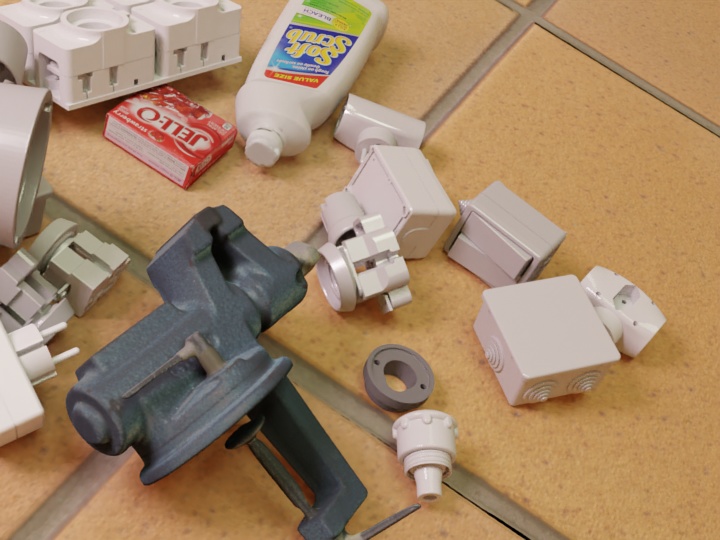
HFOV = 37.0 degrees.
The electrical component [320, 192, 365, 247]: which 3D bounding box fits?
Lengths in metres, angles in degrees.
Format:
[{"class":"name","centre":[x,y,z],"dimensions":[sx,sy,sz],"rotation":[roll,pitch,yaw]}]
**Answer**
[{"class":"electrical component","centre":[-0.011,-0.039,0.909],"dimensions":[0.040,0.040,0.046],"rotation":[0,44,-27]}]

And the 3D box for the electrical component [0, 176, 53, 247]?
[{"class":"electrical component","centre":[-0.287,-0.057,0.783],"dimensions":[0.100,0.048,0.099],"rotation":[-27,65,-41]}]

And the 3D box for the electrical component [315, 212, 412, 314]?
[{"class":"electrical component","centre":[0.000,0.000,0.857],"dimensions":[0.057,0.058,0.078],"rotation":[-19,86,-17]}]

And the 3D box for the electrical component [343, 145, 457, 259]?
[{"class":"electrical component","centre":[0.034,-0.063,0.935],"dimensions":[0.061,0.061,0.096],"rotation":[0,49,-36]}]

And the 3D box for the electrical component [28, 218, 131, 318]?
[{"class":"electrical component","centre":[-0.207,-0.005,0.776],"dimensions":[0.055,0.048,0.066],"rotation":[37,44,0]}]

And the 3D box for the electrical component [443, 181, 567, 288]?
[{"class":"electrical component","centre":[0.120,-0.028,0.946],"dimensions":[0.096,0.061,0.061],"rotation":[39,44,12]}]

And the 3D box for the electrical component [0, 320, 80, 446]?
[{"class":"electrical component","centre":[-0.217,0.058,0.681],"dimensions":[0.076,0.047,0.083],"rotation":[-25,81,-22]}]

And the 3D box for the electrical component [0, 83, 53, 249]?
[{"class":"electrical component","centre":[-0.245,-0.073,0.706],"dimensions":[0.060,0.108,0.108],"rotation":[12,45,-11]}]

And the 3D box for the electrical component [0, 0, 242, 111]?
[{"class":"electrical component","centre":[-0.206,-0.207,0.935],"dimensions":[0.105,0.060,0.186],"rotation":[31,40,31]}]

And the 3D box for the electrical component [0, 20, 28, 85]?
[{"class":"electrical component","centre":[-0.311,-0.160,0.837],"dimensions":[0.099,0.099,0.064],"rotation":[5,54,-22]}]

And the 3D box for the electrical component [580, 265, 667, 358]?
[{"class":"electrical component","centre":[0.214,0.046,0.937],"dimensions":[0.077,0.043,0.079],"rotation":[40,52,14]}]

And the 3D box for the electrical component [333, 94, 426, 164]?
[{"class":"electrical component","centre":[0.016,-0.119,0.995],"dimensions":[0.077,0.043,0.079],"rotation":[20,44,-8]}]

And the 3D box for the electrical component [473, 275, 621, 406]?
[{"class":"electrical component","centre":[0.149,0.058,0.879],"dimensions":[0.100,0.048,0.099],"rotation":[-9,54,-19]}]

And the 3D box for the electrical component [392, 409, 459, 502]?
[{"class":"electrical component","centre":[0.048,0.134,0.771],"dimensions":[0.048,0.048,0.062],"rotation":[11,53,-17]}]

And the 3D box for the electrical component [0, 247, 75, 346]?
[{"class":"electrical component","centre":[-0.228,0.026,0.727],"dimensions":[0.055,0.066,0.048],"rotation":[44,17,-10]}]
